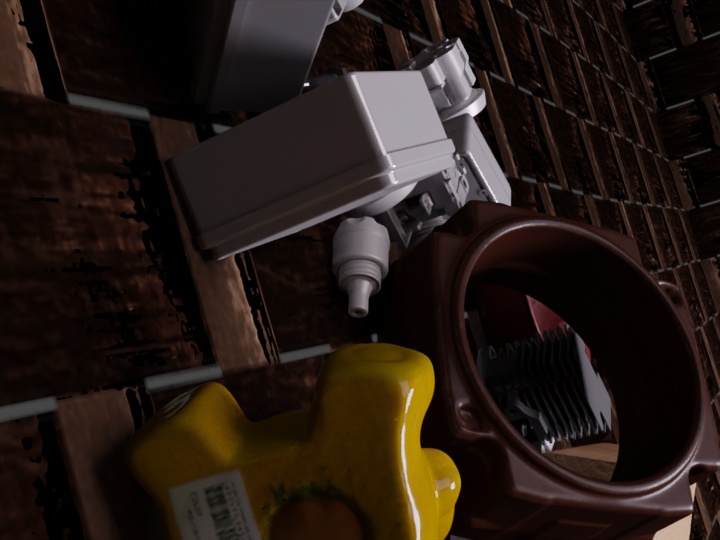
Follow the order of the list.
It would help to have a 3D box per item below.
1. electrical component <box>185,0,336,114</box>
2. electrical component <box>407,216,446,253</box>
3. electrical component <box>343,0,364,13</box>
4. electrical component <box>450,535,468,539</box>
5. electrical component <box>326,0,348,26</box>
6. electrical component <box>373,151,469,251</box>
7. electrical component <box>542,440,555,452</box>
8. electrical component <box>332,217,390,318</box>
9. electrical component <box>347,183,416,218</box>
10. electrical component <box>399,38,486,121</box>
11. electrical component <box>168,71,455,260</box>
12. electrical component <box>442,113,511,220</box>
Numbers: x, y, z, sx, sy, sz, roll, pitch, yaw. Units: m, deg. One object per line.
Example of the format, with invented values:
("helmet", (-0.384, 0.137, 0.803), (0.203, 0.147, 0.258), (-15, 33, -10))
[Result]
("electrical component", (-0.053, -0.150, 0.537), (0.108, 0.056, 0.108), (122, -35, -61))
("electrical component", (0.054, -0.017, 0.766), (0.043, 0.043, 0.062), (26, 48, -59))
("electrical component", (-0.018, -0.208, 0.753), (0.046, 0.040, 0.040), (49, 31, -55))
("electrical component", (0.110, 0.190, 0.712), (0.108, 0.060, 0.108), (47, 33, -44))
("electrical component", (-0.050, -0.207, 0.655), (0.108, 0.056, 0.108), (59, 26, -27))
("electrical component", (0.039, -0.054, 0.733), (0.042, 0.064, 0.081), (62, 24, -25))
("electrical component", (0.131, 0.140, 0.833), (0.035, 0.035, 0.061), (63, 27, -20))
("electrical component", (0.000, 0.000, 0.642), (0.035, 0.035, 0.061), (47, 36, -45))
("electrical component", (0.001, -0.070, 0.669), (0.057, 0.058, 0.078), (55, 28, -27))
("electrical component", (0.067, -0.149, 0.877), (0.057, 0.058, 0.078), (60, 25, -18))
("electrical component", (-0.021, -0.055, 0.542), (0.056, 0.109, 0.109), (68, 23, -2))
("electrical component", (0.075, -0.064, 0.824), (0.096, 0.062, 0.061), (55, 28, -33))
